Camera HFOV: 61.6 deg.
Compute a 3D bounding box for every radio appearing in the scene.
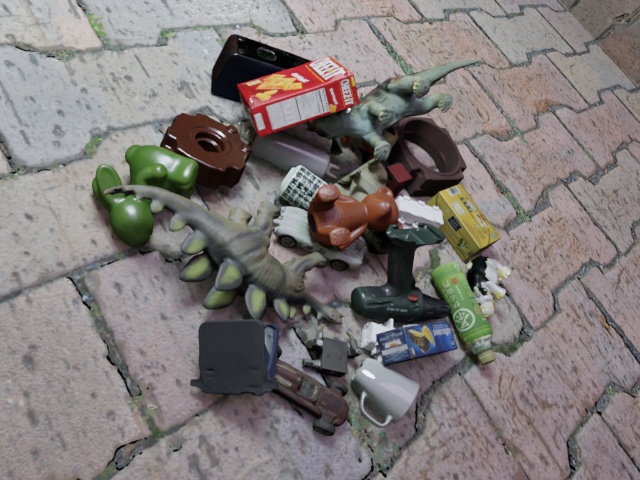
[{"bbox_3d":[-0.118,-0.362,1.205,0.229,0.131,0.073,10,57,-25],"label":"radio"}]

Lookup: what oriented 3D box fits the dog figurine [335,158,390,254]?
[{"bbox_3d":[0.126,-0.074,1.191,0.172,0.121,0.190,-39,98,-38],"label":"dog figurine"}]

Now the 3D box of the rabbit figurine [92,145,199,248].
[{"bbox_3d":[-0.305,-0.076,0.913,0.159,0.121,0.170,29,63,-19],"label":"rabbit figurine"}]

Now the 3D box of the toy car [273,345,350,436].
[{"bbox_3d":[-0.038,0.244,0.895,0.202,0.053,0.089,34,51,-8],"label":"toy car"}]

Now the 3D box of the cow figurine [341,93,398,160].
[{"bbox_3d":[0.101,-0.280,1.298,0.195,0.085,0.127,37,55,19],"label":"cow figurine"}]

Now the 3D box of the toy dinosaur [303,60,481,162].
[{"bbox_3d":[0.146,-0.296,1.176,0.405,0.131,0.192,-33,41,-17],"label":"toy dinosaur"}]

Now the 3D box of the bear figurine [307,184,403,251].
[{"bbox_3d":[0.080,-0.048,1.025,0.196,0.132,0.120,-9,84,-17],"label":"bear figurine"}]

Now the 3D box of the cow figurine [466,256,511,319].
[{"bbox_3d":[0.367,0.104,1.218,0.098,0.068,0.167,35,45,2],"label":"cow figurine"}]

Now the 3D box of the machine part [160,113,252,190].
[{"bbox_3d":[-0.221,-0.177,1.048,0.179,0.056,0.179,21,39,-18],"label":"machine part"}]

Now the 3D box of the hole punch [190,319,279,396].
[{"bbox_3d":[-0.125,0.182,0.845,0.142,0.092,0.115,-2,83,10],"label":"hole punch"}]

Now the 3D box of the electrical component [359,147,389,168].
[{"bbox_3d":[0.133,-0.192,1.310,0.063,0.021,0.094,-4,60,-32],"label":"electrical component"}]

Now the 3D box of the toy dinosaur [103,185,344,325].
[{"bbox_3d":[-0.135,0.027,0.918,0.471,0.105,0.198,39,49,-20],"label":"toy dinosaur"}]

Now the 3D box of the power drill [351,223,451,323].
[{"bbox_3d":[0.180,0.070,1.055,0.232,0.207,0.086,-1,33,-21],"label":"power drill"}]

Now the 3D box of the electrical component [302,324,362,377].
[{"bbox_3d":[0.023,0.200,0.963,0.102,0.045,0.078,22,49,-17],"label":"electrical component"}]

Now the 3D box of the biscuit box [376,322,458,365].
[{"bbox_3d":[0.187,0.191,1.009,0.202,0.063,0.059,6,64,-53],"label":"biscuit box"}]

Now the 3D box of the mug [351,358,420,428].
[{"bbox_3d":[0.104,0.269,0.951,0.107,0.080,0.109,36,60,9],"label":"mug"}]

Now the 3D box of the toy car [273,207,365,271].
[{"bbox_3d":[-0.002,-0.003,1.079,0.202,0.056,0.073,26,50,-14],"label":"toy car"}]

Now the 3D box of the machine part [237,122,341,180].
[{"bbox_3d":[-0.067,-0.186,1.152,0.243,0.079,0.079,21,51,-18],"label":"machine part"}]

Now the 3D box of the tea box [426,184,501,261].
[{"bbox_3d":[0.346,-0.044,1.306,0.098,0.068,0.169,-19,72,-38],"label":"tea box"}]

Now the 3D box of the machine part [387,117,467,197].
[{"bbox_3d":[0.260,-0.214,1.360,0.201,0.087,0.201,-6,63,-32],"label":"machine part"}]
